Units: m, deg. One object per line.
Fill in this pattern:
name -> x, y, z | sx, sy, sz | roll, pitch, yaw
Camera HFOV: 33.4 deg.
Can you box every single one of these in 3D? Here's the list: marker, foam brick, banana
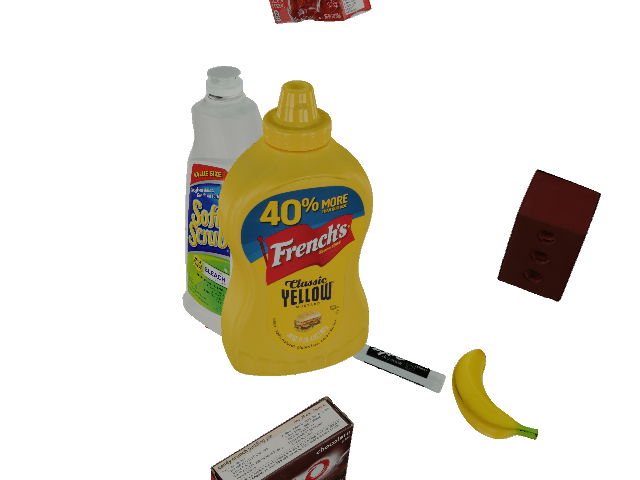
marker -> 0.063, 0.119, 1.047 | 0.121, 0.020, 0.020 | 21, 5, 14
foam brick -> 0.174, -0.003, 0.813 | 0.053, 0.078, 0.051 | 21, 49, 14
banana -> 0.193, 0.186, 1.281 | 0.069, 0.037, 0.198 | 9, 23, -16

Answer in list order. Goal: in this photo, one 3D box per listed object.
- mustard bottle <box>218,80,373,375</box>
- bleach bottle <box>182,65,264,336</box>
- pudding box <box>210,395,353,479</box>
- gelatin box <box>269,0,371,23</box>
mustard bottle -> -0.015, -0.008, 0.666 | 0.096, 0.192, 0.058 | -8, 32, -15
bleach bottle -> -0.084, -0.035, 0.953 | 0.067, 0.251, 0.103 | -25, 39, -34
pudding box -> -0.030, 0.181, 0.821 | 0.113, 0.090, 0.039 | -30, 57, -28
gelatin box -> -0.009, -0.195, 0.762 | 0.030, 0.073, 0.089 | -29, 24, -30
